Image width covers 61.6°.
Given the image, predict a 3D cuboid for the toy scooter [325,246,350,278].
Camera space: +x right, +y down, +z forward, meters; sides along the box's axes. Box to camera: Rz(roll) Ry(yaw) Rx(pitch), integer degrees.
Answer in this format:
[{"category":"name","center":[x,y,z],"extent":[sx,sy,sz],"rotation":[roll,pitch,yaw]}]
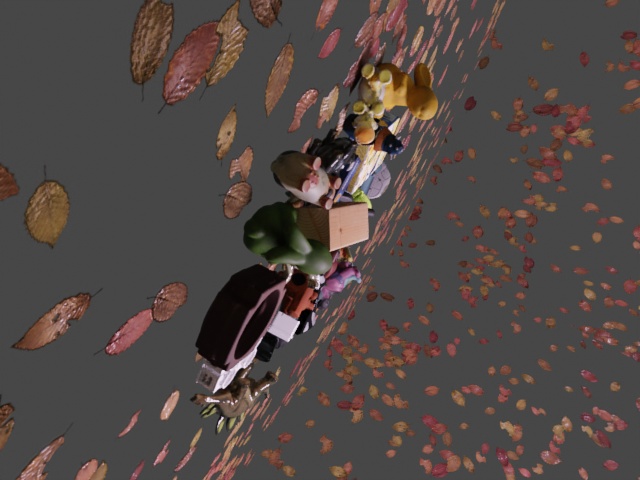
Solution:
[{"category":"toy scooter","center":[0.040,0.040,1.697],"extent":[0.135,0.075,0.183],"rotation":[-9,125,-58]}]

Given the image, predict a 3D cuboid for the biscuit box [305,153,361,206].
[{"category":"biscuit box","center":[0.026,-0.126,1.316],"extent":[0.202,0.059,0.063],"rotation":[-61,168,0]}]

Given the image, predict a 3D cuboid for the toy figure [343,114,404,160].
[{"category":"toy figure","center":[0.128,-0.241,1.241],"extent":[0.058,0.155,0.064],"rotation":[-47,161,-40]}]

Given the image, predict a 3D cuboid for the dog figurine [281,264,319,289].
[{"category":"dog figurine","center":[-0.040,-0.002,1.262],"extent":[0.172,0.121,0.190],"rotation":[-82,172,-46]}]

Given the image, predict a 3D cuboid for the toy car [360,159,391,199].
[{"category":"toy car","center":[0.158,-0.182,1.633],"extent":[0.109,0.103,0.161],"rotation":[-42,156,-54]}]

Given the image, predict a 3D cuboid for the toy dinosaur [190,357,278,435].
[{"category":"toy dinosaur","center":[-0.218,0.420,1.468],"extent":[0.198,0.105,0.471],"rotation":[-52,157,7]}]

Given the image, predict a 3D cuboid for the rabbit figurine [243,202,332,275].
[{"category":"rabbit figurine","center":[-0.052,0.002,1.029],"extent":[0.121,0.170,0.159],"rotation":[-61,169,0]}]

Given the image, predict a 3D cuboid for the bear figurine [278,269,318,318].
[{"category":"bear figurine","center":[-0.077,0.153,1.418],"extent":[0.132,0.120,0.195],"rotation":[-50,170,-27]}]

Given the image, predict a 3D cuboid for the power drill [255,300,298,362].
[{"category":"power drill","center":[-0.125,0.273,1.575],"extent":[0.207,0.086,0.231],"rotation":[-31,147,-59]}]

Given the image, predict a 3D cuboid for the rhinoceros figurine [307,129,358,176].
[{"category":"rhinoceros figurine","center":[0.031,-0.179,1.183],"extent":[0.190,0.073,0.112],"rotation":[-39,154,-59]}]

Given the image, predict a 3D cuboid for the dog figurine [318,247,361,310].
[{"category":"dog figurine","center":[0.019,0.122,1.788],"extent":[0.219,0.191,0.108],"rotation":[-24,165,-5]}]

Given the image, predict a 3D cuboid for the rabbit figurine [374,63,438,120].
[{"category":"rabbit figurine","center":[0.206,-0.345,1.285],"extent":[0.162,0.173,0.121],"rotation":[-46,158,-35]}]

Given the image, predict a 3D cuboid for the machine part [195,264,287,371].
[{"category":"machine part","center":[-0.165,0.158,1.135],"extent":[0.201,0.087,0.201],"rotation":[-66,167,16]}]

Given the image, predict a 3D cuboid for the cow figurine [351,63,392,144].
[{"category":"cow figurine","center":[0.106,-0.297,1.181],"extent":[0.098,0.068,0.167],"rotation":[-84,-173,-76]}]

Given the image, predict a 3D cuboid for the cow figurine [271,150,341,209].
[{"category":"cow figurine","center":[-0.029,-0.111,1.032],"extent":[0.085,0.127,0.194],"rotation":[-65,153,-2]}]

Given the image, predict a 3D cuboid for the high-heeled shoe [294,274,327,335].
[{"category":"high-heeled shoe","center":[-0.049,0.178,1.633],"extent":[0.145,0.086,0.248],"rotation":[-48,145,-29]}]
